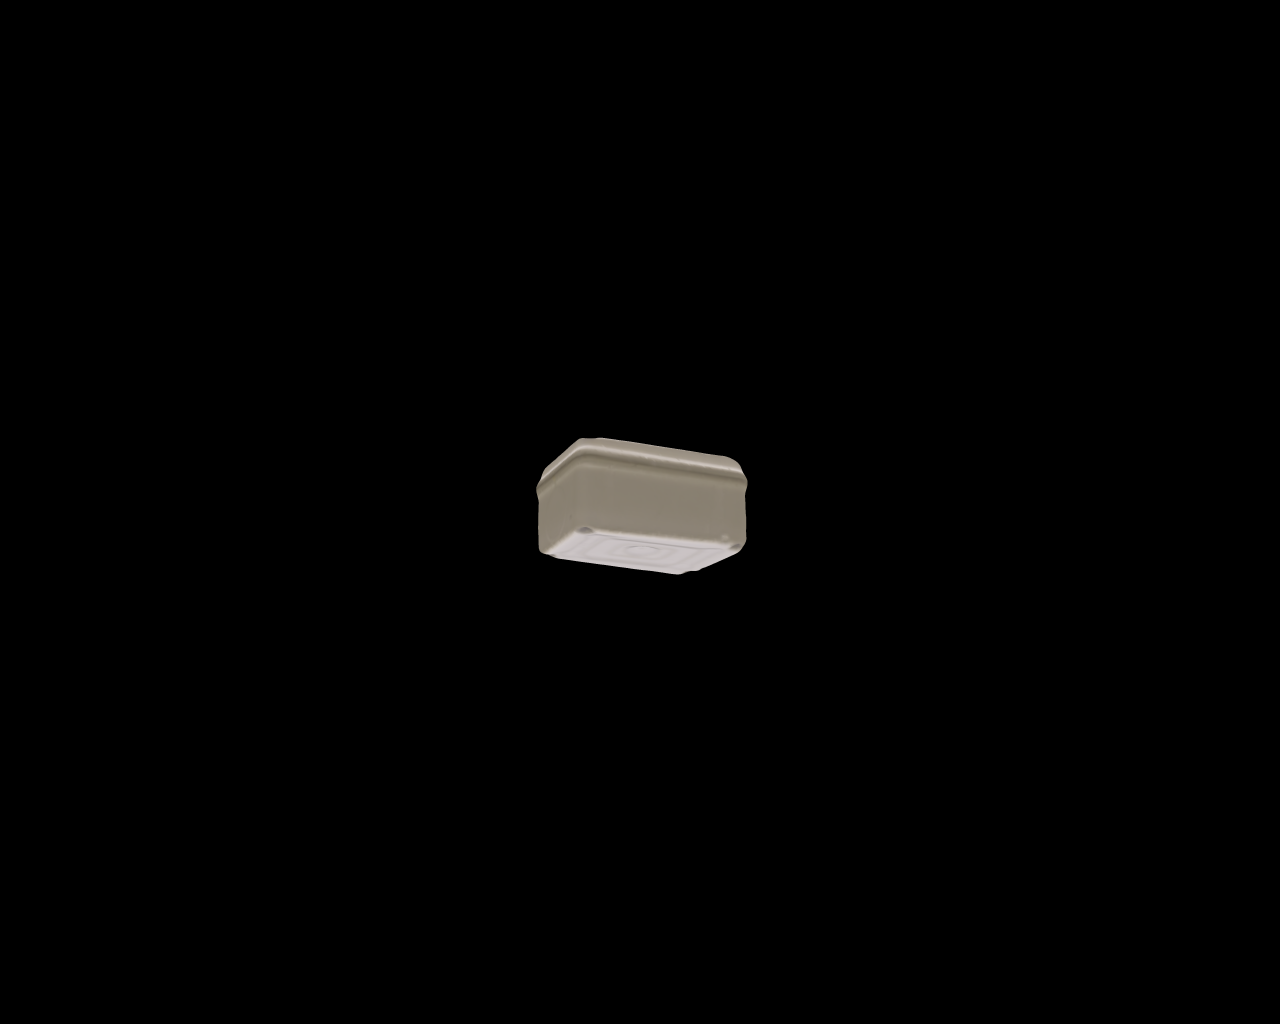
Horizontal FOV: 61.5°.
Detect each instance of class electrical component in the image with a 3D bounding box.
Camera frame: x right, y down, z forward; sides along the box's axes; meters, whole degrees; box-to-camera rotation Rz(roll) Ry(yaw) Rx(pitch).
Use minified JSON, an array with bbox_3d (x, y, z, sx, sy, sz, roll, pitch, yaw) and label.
[{"bbox_3d":[0.001,-0.003,0.650,0.113,0.057,0.078,8,-19,-24],"label":"electrical component"}]
